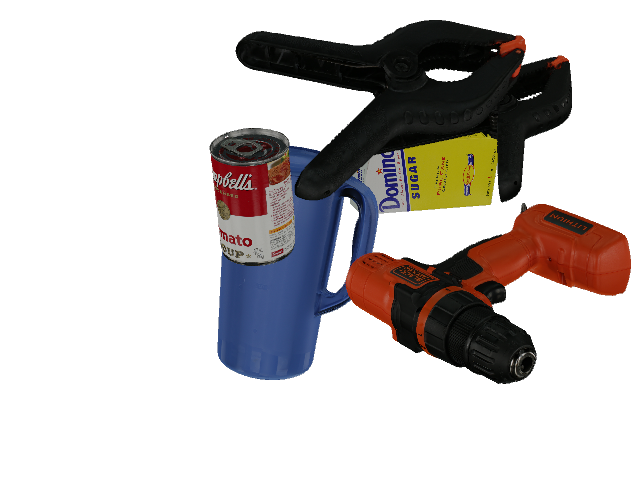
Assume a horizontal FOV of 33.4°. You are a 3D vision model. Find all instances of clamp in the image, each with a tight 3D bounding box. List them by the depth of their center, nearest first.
[{"bbox_3d":[0.043,-0.082,0.622,0.171,0.120,0.039,-9,-26,-7],"label":"clamp"},{"bbox_3d":[0.160,-0.103,0.928,0.209,0.036,0.165,-30,39,-26],"label":"clamp"}]

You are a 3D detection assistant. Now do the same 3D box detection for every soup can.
[{"bbox_3d":[-0.058,-0.038,0.926,0.068,0.102,0.068,-2,31,1],"label":"soup can"}]

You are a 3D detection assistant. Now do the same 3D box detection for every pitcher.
[{"bbox_3d":[-0.038,0.025,1.152,0.144,0.243,0.149,0,19,-23],"label":"pitcher"}]

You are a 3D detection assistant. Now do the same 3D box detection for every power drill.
[{"bbox_3d":[0.138,0.034,0.789,0.187,0.057,0.185,-17,28,-29],"label":"power drill"}]

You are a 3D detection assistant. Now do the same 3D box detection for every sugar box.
[{"bbox_3d":[0.126,-0.084,1.286,0.176,0.093,0.048,-7,26,-22],"label":"sugar box"}]
